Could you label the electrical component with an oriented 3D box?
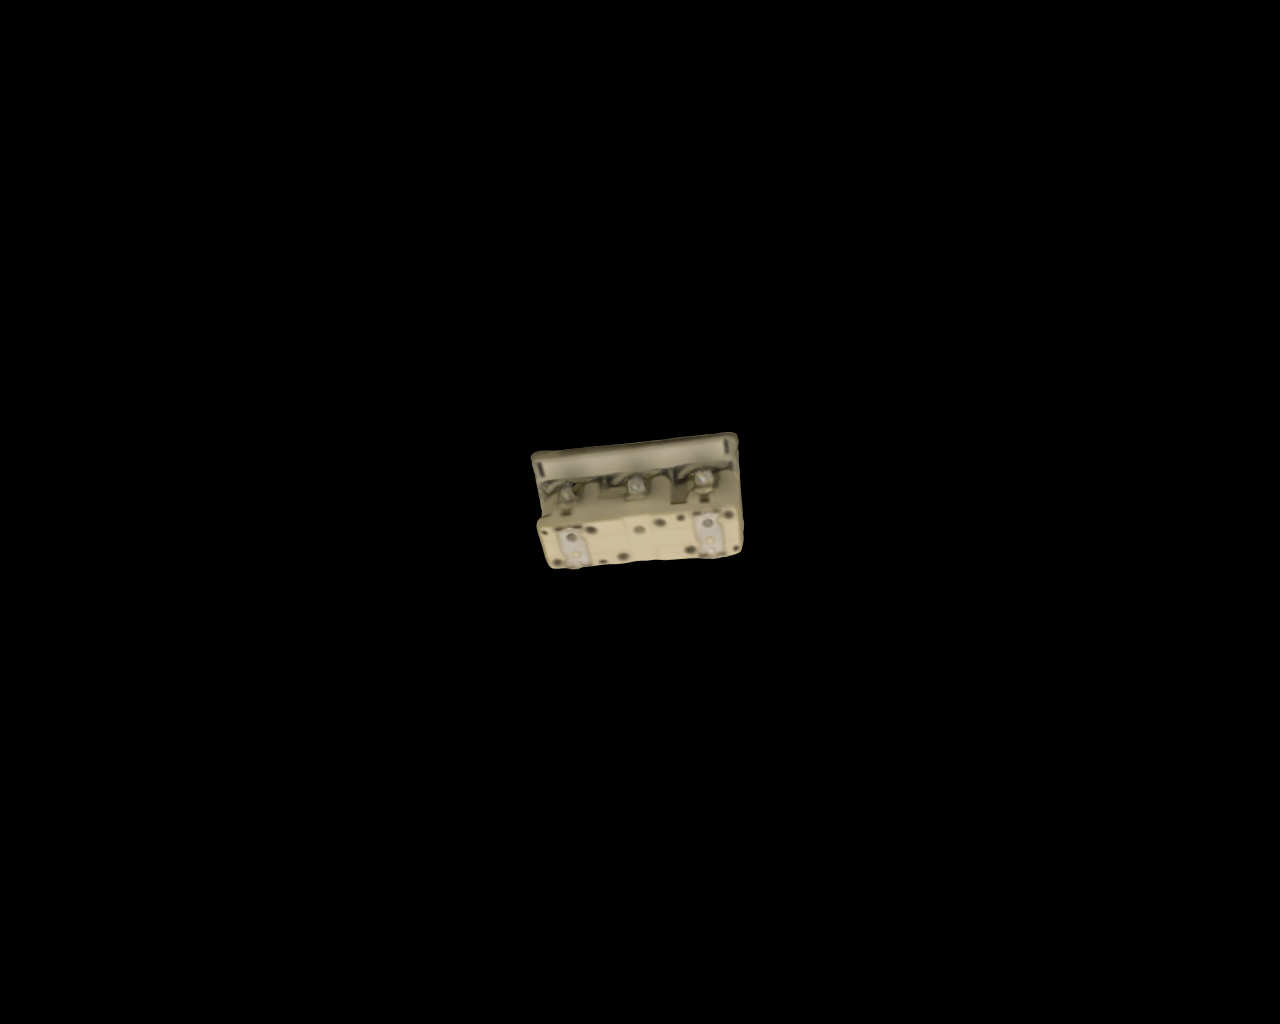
[{"bbox_3d":[0.001,-0.003,0.650,0.121,0.078,0.063,-4,44,4],"label":"electrical component"}]
